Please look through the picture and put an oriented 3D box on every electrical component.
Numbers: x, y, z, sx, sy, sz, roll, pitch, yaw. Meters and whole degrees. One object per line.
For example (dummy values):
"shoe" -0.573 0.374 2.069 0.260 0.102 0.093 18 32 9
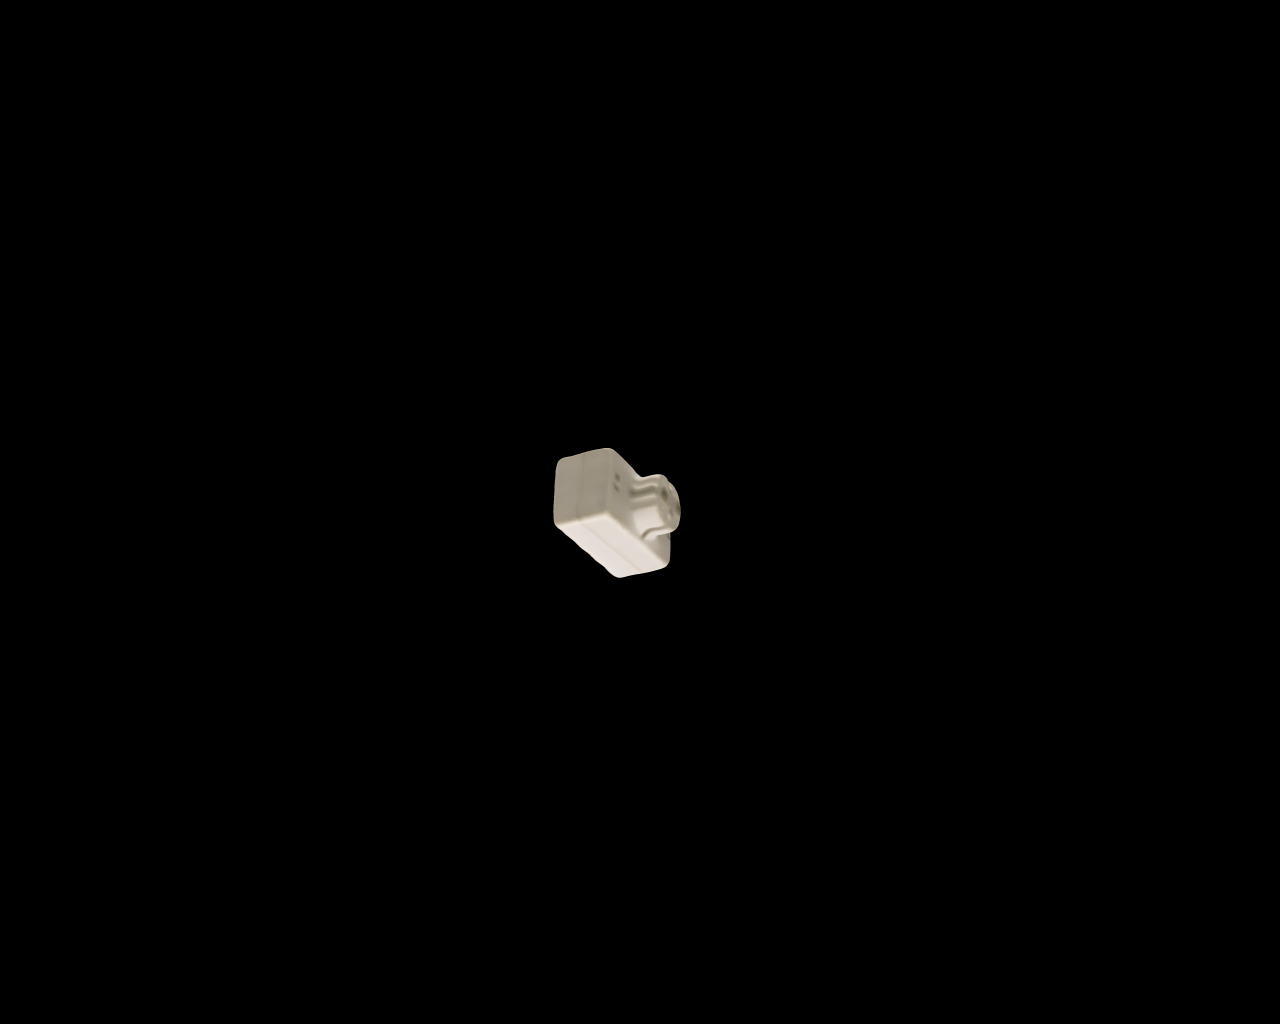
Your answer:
"electrical component" 0.001 -0.003 0.650 0.075 0.047 0.083 -14 -32 24
